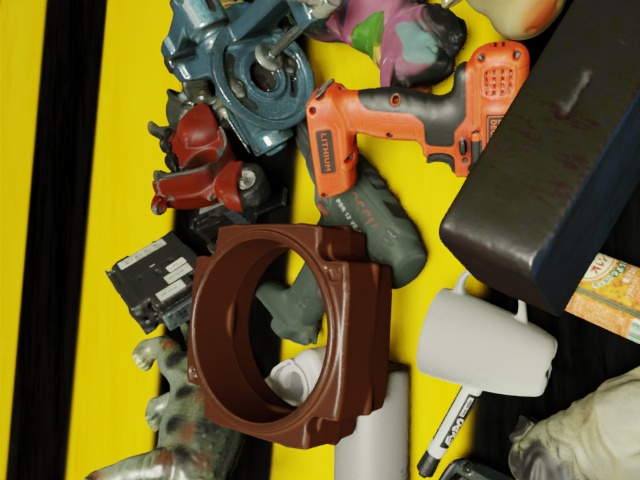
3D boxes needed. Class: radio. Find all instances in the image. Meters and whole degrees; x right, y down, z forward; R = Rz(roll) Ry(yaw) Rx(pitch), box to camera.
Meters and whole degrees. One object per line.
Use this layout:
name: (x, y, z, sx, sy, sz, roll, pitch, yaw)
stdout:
radio: (0.186, -0.064, 0.387, 0.073, 0.131, 0.229, 30, 85, 36)

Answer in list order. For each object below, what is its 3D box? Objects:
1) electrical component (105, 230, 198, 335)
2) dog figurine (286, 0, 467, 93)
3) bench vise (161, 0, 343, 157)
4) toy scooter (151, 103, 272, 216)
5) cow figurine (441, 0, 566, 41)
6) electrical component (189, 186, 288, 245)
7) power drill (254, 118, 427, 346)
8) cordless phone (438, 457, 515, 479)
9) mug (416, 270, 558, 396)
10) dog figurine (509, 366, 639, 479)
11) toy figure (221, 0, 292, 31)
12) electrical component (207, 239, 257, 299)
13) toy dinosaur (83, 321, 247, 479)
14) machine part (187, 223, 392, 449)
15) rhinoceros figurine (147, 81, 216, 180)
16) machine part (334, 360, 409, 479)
electrical component: (-0.213, 0.061, 0.733, 0.134, 0.115, 0.058, 40, 155, 40)
dog figurine: (0.049, -0.218, 0.558, 0.192, 0.108, 0.219, -19, 78, 35)
bench vise: (-0.067, -0.205, 0.545, 0.241, 0.129, 0.223, -16, 95, 54)
toy scooter: (-0.147, -0.090, 0.647, 0.135, 0.075, 0.184, -23, 54, -7)
cow figurine: (0.122, -0.234, 0.423, 0.085, 0.127, 0.195, -44, 60, 31)
electrical component: (-0.103, -0.046, 0.683, 0.119, 0.047, 0.075, -17, 49, 28)
power drill: (-0.001, -0.002, 0.608, 0.207, 0.086, 0.232, -52, 58, 16)
cordless phone: (0.153, 0.304, 0.472, 0.147, 0.088, 0.184, 18, 110, 37)
mug: (0.154, 0.084, 0.478, 0.107, 0.080, 0.109, 17, 94, 27)
dog figurine: (0.255, 0.161, 0.396, 0.172, 0.121, 0.190, 32, 139, 11)
toy figure: (-0.113, -0.269, 0.704, 0.180, 0.082, 0.089, 36, 109, 31)
electrical component: (-0.110, 0.031, 0.707, 0.078, 0.045, 0.102, -43, 62, -4)
toy dinosaur: (-0.140, 0.212, 0.638, 0.192, 0.131, 0.405, -6, 45, 6)
machine part: (-0.037, 0.084, 0.522, 0.201, 0.087, 0.201, 1, 87, 37)
rhinoceros figurine: (-0.181, -0.158, 0.754, 0.112, 0.073, 0.190, -6, 84, 39)
machine part: (0.052, 0.211, 0.545, 0.079, 0.079, 0.243, -2, 85, 38)
